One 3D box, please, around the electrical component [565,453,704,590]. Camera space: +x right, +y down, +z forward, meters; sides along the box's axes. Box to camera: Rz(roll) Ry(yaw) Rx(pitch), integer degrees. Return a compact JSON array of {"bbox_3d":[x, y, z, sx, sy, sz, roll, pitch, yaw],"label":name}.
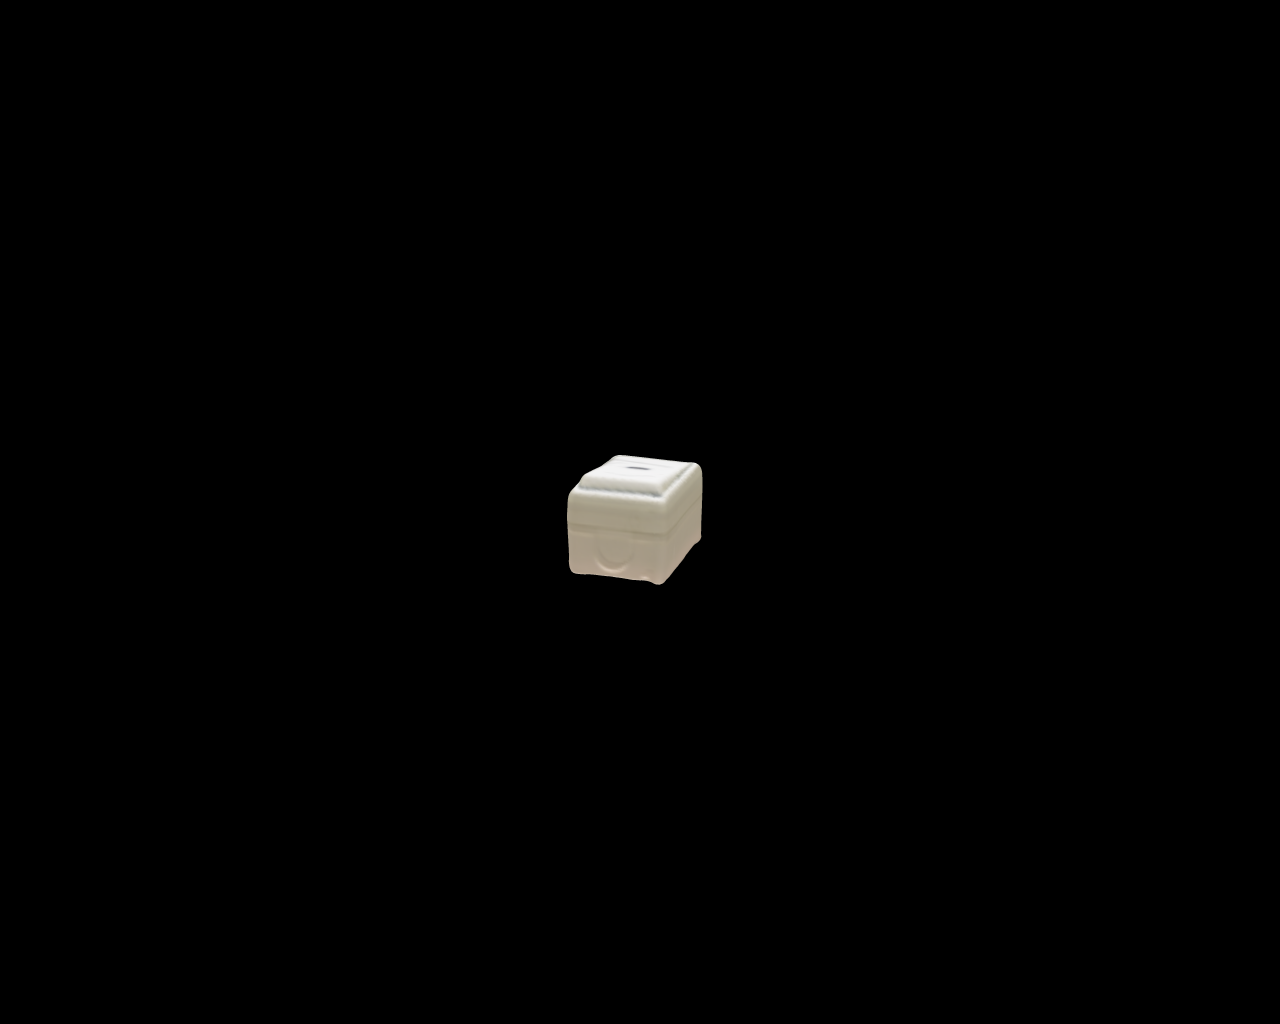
[{"bbox_3d":[0.001,-0.003,0.650,0.062,0.061,0.096,7,22,18],"label":"electrical component"}]
